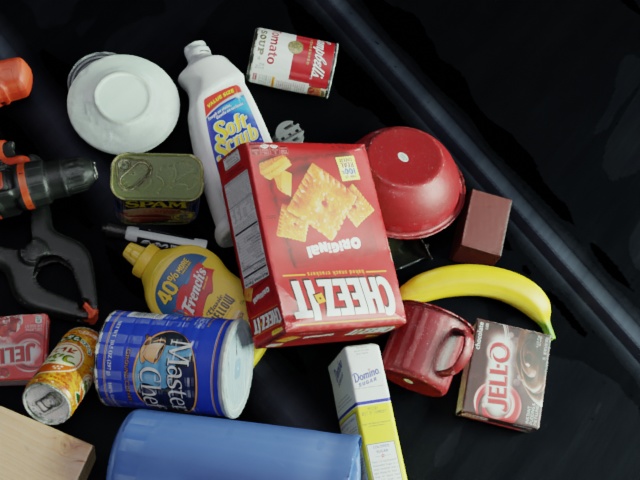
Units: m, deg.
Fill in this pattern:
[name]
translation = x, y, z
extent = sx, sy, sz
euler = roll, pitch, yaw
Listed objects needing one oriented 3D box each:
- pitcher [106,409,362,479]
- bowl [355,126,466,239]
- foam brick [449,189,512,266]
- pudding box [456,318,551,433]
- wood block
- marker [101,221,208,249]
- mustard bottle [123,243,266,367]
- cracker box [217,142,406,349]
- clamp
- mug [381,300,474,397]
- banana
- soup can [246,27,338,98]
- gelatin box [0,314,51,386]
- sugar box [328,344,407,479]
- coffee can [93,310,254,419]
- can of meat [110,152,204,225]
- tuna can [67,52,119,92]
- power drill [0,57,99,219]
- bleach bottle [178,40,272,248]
[pitcher]
translation = -0.084, 0.242, 1.051
extent = 0.243, 0.149, 0.145
euler = 8, 61, 8
[bowl]
translation = 0.096, -0.081, 1.255
extent = 0.162, 0.055, 0.162
euler = 3, 54, -4
[foam brick]
translation = 0.191, -0.012, 1.267
extent = 0.051, 0.053, 0.078
euler = 17, 69, -3
[pudding box]
translation = 0.209, 0.155, 1.215
extent = 0.090, 0.039, 0.113
euler = 14, 69, -4
[wood block]
translation = -0.341, 0.215, 1.080
extent = 0.206, 0.090, 0.090
euler = 23, 68, -1
[marker]
translation = -0.190, -0.002, 1.221
extent = 0.121, 0.020, 0.020
euler = 11, 69, -5
[mustard bottle]
translation = -0.135, 0.061, 1.185
extent = 0.191, 0.058, 0.096
euler = 32, 83, 4
[cracker box]
translation = -0.008, 0.001, 1.154
extent = 0.163, 0.072, 0.214
euler = -1, 71, -35
[clamp]
translation = -0.327, 0.021, 1.181
extent = 0.164, 0.036, 0.210
euler = -35, 75, -18
[mug]
translation = 0.122, 0.123, 1.177
extent = 0.093, 0.117, 0.081
euler = 35, 69, -34
[banana]
translation = 0.188, 0.062, 1.247
extent = 0.197, 0.037, 0.069
euler = 14, 67, -4
[soup can]
translation = -0.034, -0.216, 1.299
extent = 0.102, 0.068, 0.068
euler = 11, 69, -4
[gelatin box]
translation = -0.337, 0.118, 1.145
extent = 0.089, 0.030, 0.073
euler = -1, 71, -5
[sugar box]
translation = 0.052, 0.207, 1.143
extent = 0.048, 0.093, 0.176
euler = -4, 71, -13
[coffee can]
translation = -0.150, 0.128, 1.113
extent = 0.140, 0.103, 0.103
euler = 3, 68, 13
[can of meat]
translation = -0.184, -0.056, 1.206
extent = 0.102, 0.084, 0.057
euler = 0, 70, -9
[tuna can]
translation = -0.255, -0.178, 1.267
extent = 0.086, 0.034, 0.086
euler = 3, 70, -8
[power drill]
translation = -0.349, -0.113, 1.192
extent = 0.184, 0.057, 0.188
euler = -13, 61, -6
[bleach bottle]
translation = -0.114, -0.122, 1.255
extent = 0.102, 0.068, 0.251
euler = -17, 71, -18
